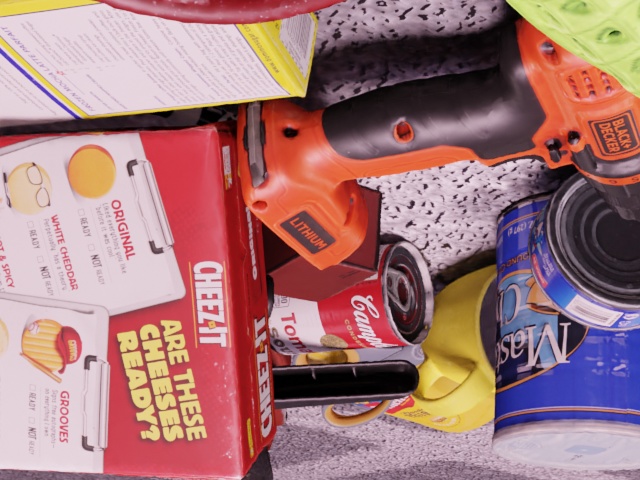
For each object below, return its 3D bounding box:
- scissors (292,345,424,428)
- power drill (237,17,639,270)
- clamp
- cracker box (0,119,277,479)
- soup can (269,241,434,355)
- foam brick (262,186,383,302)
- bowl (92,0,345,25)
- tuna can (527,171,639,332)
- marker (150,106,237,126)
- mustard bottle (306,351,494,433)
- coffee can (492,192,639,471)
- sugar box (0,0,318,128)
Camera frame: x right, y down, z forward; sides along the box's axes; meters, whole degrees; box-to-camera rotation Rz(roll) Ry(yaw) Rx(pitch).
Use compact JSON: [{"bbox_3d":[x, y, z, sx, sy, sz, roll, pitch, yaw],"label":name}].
[{"bbox_3d":[0.059,0.073,0.805,0.096,0.016,0.202,38,120,-13],"label":"scissors"},{"bbox_3d":[0.070,-0.040,0.495,0.188,0.057,0.184,-16,151,19],"label":"power drill"},{"bbox_3d":[-0.052,0.095,0.682,0.210,0.036,0.164,-29,139,33],"label":"clamp"},{"bbox_3d":[-0.135,0.027,0.529,0.214,0.164,0.072,-1,-170,14],"label":"cracker box"},{"bbox_3d":[0.016,0.040,0.713,0.102,0.068,0.068,-8,154,31],"label":"soup can"},{"bbox_3d":[-0.004,0.001,0.642,0.052,0.051,0.078,14,157,-26],"label":"foam brick"},{"bbox_3d":[-0.040,-0.133,0.309,0.162,0.055,0.162,4,155,2],"label":"bowl"},{"bbox_3d":[0.157,0.003,0.568,0.086,0.086,0.034,6,156,-3],"label":"tuna can"},{"bbox_3d":[-0.050,-0.058,0.549,0.120,0.020,0.020,21,153,-35],"label":"marker"},{"bbox_3d":[0.061,0.116,0.901,0.191,0.058,0.096,21,151,-33],"label":"mustard bottle"},{"bbox_3d":[0.153,0.055,0.623,0.103,0.140,0.103,4,158,2],"label":"coffee can"},{"bbox_3d":[-0.099,-0.091,0.447,0.176,0.048,0.093,0,157,21],"label":"sugar box"}]
